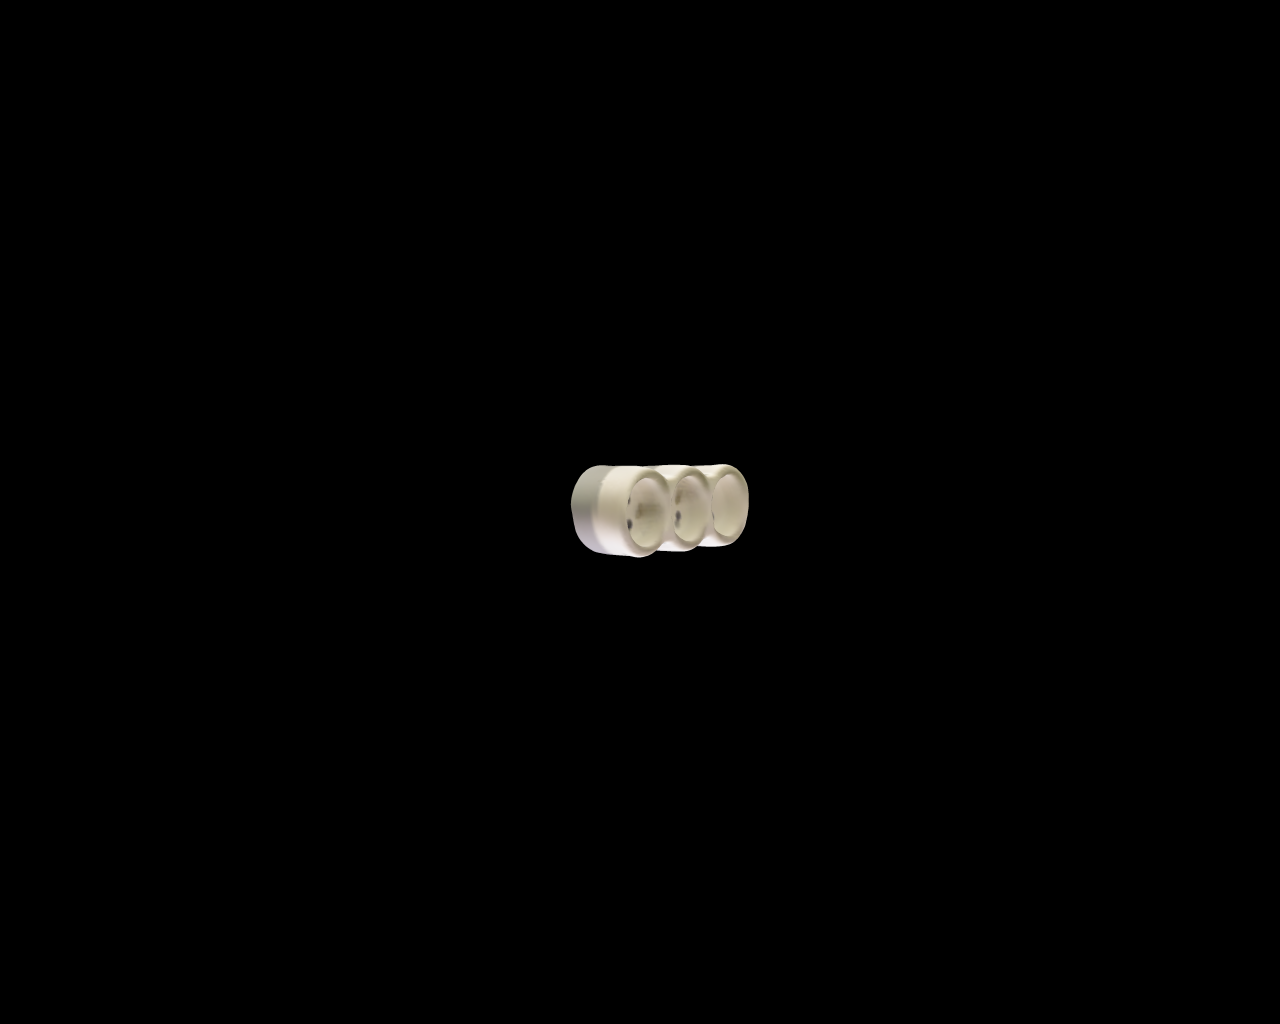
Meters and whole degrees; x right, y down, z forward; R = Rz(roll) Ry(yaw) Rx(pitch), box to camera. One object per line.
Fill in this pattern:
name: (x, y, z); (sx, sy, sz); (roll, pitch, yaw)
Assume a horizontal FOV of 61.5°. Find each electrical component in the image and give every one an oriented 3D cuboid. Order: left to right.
electrical component: (0.001, -0.003, 0.650); (0.074, 0.052, 0.138); (2, 3, 36)
